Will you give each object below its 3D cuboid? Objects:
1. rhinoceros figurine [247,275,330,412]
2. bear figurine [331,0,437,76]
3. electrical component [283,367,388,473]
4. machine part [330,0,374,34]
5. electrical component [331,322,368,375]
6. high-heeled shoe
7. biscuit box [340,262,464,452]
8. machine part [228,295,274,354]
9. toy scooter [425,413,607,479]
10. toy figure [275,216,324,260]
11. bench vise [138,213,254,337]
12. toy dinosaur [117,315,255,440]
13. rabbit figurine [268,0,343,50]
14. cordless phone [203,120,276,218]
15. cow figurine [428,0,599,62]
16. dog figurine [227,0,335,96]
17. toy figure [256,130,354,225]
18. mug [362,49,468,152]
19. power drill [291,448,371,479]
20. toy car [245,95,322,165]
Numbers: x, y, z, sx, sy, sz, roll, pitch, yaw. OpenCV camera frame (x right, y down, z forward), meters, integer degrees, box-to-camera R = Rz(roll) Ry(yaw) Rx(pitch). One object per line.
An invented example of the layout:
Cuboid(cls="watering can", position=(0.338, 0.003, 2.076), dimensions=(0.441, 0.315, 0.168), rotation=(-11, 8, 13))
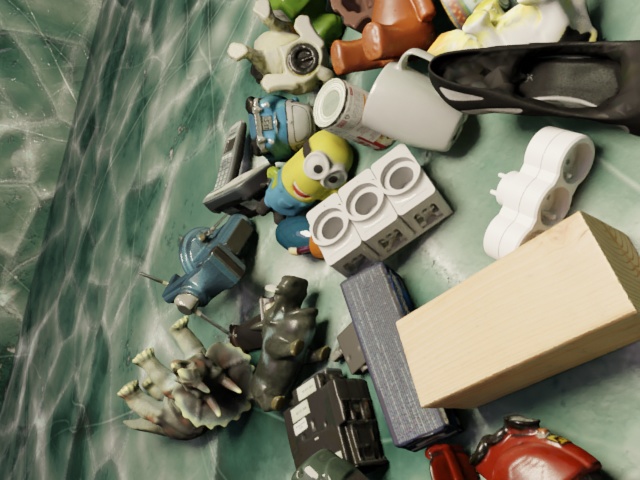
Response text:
Cuboid(cls="rhinoceros figurine", position=(-0.048, 0.145, 0.753), dimensions=(0.112, 0.073, 0.190), rotation=(15, 92, 46))
Cuboid(cls="bear figurine", position=(0.077, -0.312, 0.647), dimensions=(0.120, 0.132, 0.195), rotation=(14, 118, 61))
Cuboid(cls="electrical component", position=(0.013, 0.231, 0.670), dimensions=(0.115, 0.058, 0.134), rotation=(-40, 50, 34))
Cuboid(cls="machine part", position=(0.092, -0.379, 0.770), dimensions=(0.179, 0.056, 0.179), rotation=(-19, 65, 46))
Cuboid(cls="electrical component", position=(0.049, 0.138, 0.683), dimensions=(0.094, 0.021, 0.063), rotation=(-48, 46, 30))
Cuboid(cls="high-heeled shoe", position=(0.218, -0.146, 0.461), dimensions=(0.249, 0.145, 0.086), rotation=(4, 83, 54))
Cuboid(cls="biscuit box", position=(0.087, 0.123, 0.597), dimensions=(0.063, 0.059, 0.203), rotation=(-30, 54, 17))
Cuboid(cls="machine part", position=(-0.097, 0.140, 0.857), dimensions=(0.139, 0.039, 0.084), rotation=(-35, 61, 38))
Cuboid(cls="toy scooter", position=(0.157, 0.219, 0.480), dimensions=(0.183, 0.075, 0.135), rotation=(-59, 41, 27))
Cuboid(cls="toy figure", position=(-0.002, -0.004, 0.767), dimensions=(0.155, 0.058, 0.064), rotation=(11, 94, 47))
Cuboid(cls="bench vise", position=(-0.207, 0.061, 0.922), dimensions=(0.241, 0.128, 0.224), rotation=(-28, 36, 39))
Cuboid(cls="toy dinosaur", position=(-0.230, 0.272, 0.912), dimensions=(0.192, 0.131, 0.404), rotation=(43, 135, 12))
Cuboid(cls="rabbit figurine", position=(-0.007, -0.410, 0.886), dimensions=(0.170, 0.121, 0.159), rotation=(-56, 31, -4))
Cuboid(cls="cordless phone", position=(-0.133, -0.138, 0.957), dimensions=(0.147, 0.088, 0.184), rotation=(-15, 63, 49))
Cuboid(cls="cow figurine", position=(0.196, -0.207, 0.566), dimensions=(0.167, 0.098, 0.068), rotation=(-11, 36, 55))
Cuboid(cls="dog figurine", position=(-0.043, -0.280, 0.875), dimensions=(0.172, 0.190, 0.121), rotation=(44, 97, 7))
Cuboid(cls="toy figure", position=(-0.026, -0.094, 0.807), dimensions=(0.180, 0.082, 0.089), rotation=(-35, 55, 43))
Cuboid(cls="mug", position=(0.118, -0.157, 0.617), dimensions=(0.107, 0.081, 0.109), rotation=(30, 129, 11))
Cuboid(cls="power drill", position=(0.035, 0.355, 0.565), dimensions=(0.232, 0.086, 0.207), rotation=(45, 126, 23))
Cuboid(cls="toy car", position=(-0.050, -0.178, 0.835), dimensions=(0.103, 0.161, 0.109), rotation=(-6, 94, 9))
